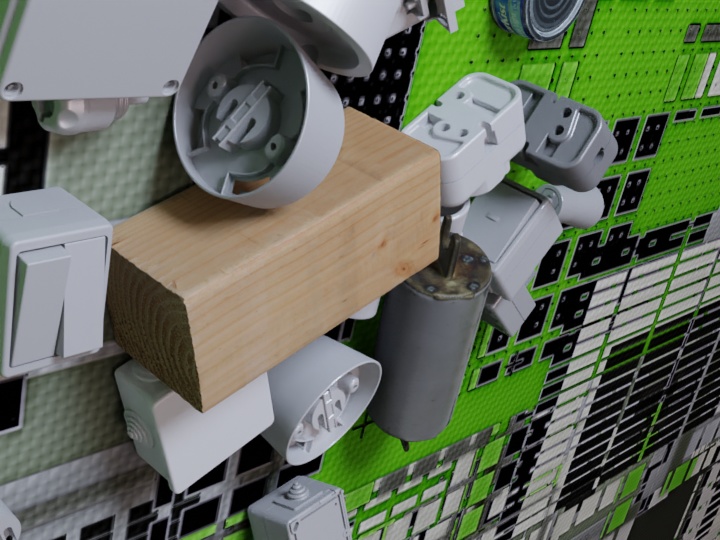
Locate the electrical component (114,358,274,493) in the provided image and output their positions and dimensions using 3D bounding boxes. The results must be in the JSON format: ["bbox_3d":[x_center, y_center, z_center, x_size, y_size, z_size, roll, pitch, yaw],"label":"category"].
[{"bbox_3d":[-0.109,0.084,0.715,0.100,0.048,0.099,-35,139,-31],"label":"electrical component"}]

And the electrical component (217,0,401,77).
[{"bbox_3d":[-0.027,-0.160,0.588,0.060,0.108,0.108,-62,146,-6],"label":"electrical component"}]

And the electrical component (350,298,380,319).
[{"bbox_3d":[0.000,0.000,0.795,0.040,0.040,0.078,-11,123,-47],"label":"electrical component"}]

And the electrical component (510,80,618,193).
[{"bbox_3d":[0.153,-0.105,0.859,0.053,0.095,0.059,-57,145,-3],"label":"electrical component"}]

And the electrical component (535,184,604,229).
[{"bbox_3d":[0.187,-0.060,0.984,0.065,0.044,0.044,0,116,-46],"label":"electrical component"}]

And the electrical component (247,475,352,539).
[{"bbox_3d":[-0.049,0.212,0.871,0.062,0.061,0.096,-25,113,-41],"label":"electrical component"}]

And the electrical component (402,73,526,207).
[{"bbox_3d":[0.079,-0.095,0.810,0.095,0.054,0.059,-42,142,-23],"label":"electrical component"}]

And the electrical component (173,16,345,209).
[{"bbox_3d":[-0.059,-0.085,0.609,0.099,0.099,0.064,-60,152,2],"label":"electrical component"}]

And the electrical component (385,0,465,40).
[{"bbox_3d":[0.016,-0.202,0.636,0.063,0.078,0.121,-29,139,-9],"label":"electrical component"}]

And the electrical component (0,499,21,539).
[{"bbox_3d":[-0.223,0.143,0.620,0.040,0.046,0.040,-31,137,-34],"label":"electrical component"}]

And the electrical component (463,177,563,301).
[{"bbox_3d":[0.114,-0.025,0.899,0.096,0.062,0.061,-52,145,-10],"label":"electrical component"}]

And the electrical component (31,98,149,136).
[{"bbox_3d":[-0.138,-0.090,0.562,0.061,0.035,0.035,-17,128,-47],"label":"electrical component"}]

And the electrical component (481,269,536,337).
[{"bbox_3d":[0.131,0.007,0.957,0.076,0.047,0.065,-53,145,-9],"label":"electrical component"}]

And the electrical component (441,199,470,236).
[{"bbox_3d":[0.064,-0.031,0.853,0.044,0.044,0.065,-37,145,-28],"label":"electrical component"}]

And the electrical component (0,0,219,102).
[{"bbox_3d":[-0.123,-0.137,0.502,0.109,0.056,0.108,-12,143,-47],"label":"electrical component"}]

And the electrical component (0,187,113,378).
[{"bbox_3d":[-0.173,0.013,0.572,0.062,0.061,0.096,-15,127,-45],"label":"electrical component"}]

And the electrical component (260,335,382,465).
[{"bbox_3d":[-0.032,0.098,0.808,0.099,0.064,0.099,-31,137,-34],"label":"electrical component"}]
